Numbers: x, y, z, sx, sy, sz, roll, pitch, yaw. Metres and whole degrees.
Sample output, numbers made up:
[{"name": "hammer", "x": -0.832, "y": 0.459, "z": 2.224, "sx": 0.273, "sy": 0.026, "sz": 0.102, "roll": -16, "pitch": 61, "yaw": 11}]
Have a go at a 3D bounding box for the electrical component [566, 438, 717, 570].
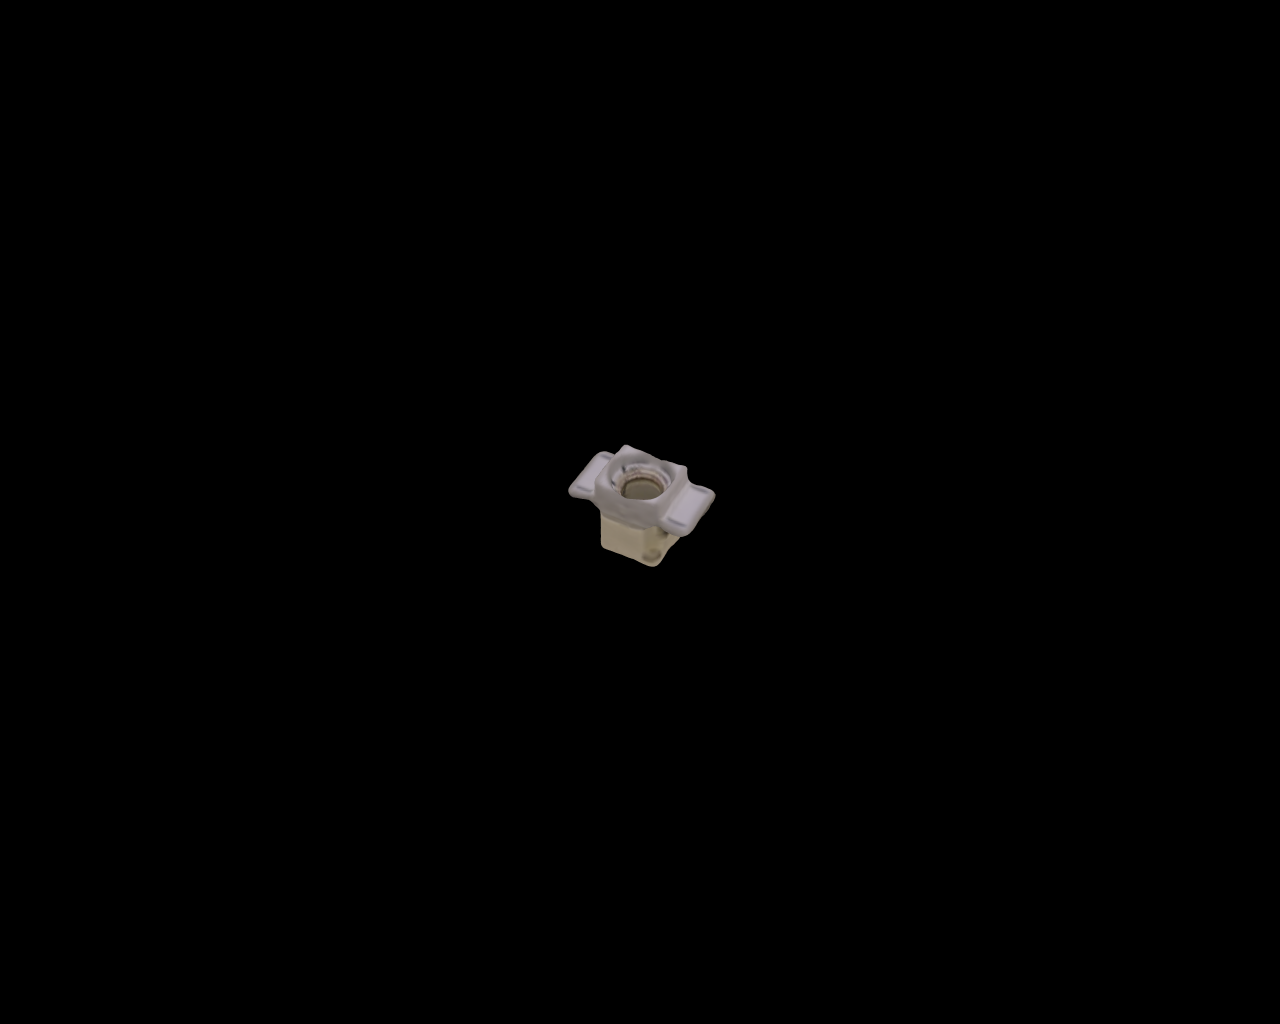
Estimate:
[{"name": "electrical component", "x": 0.001, "y": -0.003, "z": 0.650, "sx": 0.081, "sy": 0.063, "sz": 0.042, "roll": 22, "pitch": 49, "yaw": 21}]
